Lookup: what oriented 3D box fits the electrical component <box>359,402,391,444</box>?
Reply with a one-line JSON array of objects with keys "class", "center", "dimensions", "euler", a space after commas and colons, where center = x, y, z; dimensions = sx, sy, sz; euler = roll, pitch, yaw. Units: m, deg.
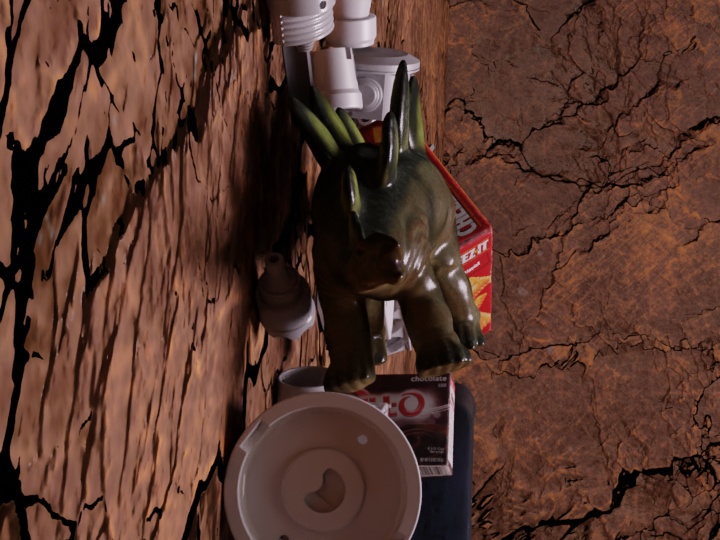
[{"class": "electrical component", "center": [-0.008, 0.158, 0.885], "dimensions": [0.062, 0.061, 0.096], "euler": [0, 91, -84]}]

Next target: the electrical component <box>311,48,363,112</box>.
[{"class": "electrical component", "center": [-0.020, -0.146, 0.832], "dimensions": [0.040, 0.040, 0.046], "euler": [-36, 120, -81]}]

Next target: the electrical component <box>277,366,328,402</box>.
[{"class": "electrical component", "center": [-0.036, 0.114, 0.723], "dimensions": [0.079, 0.043, 0.077], "euler": [-65, 155, -74]}]

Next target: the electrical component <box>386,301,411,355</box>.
[{"class": "electrical component", "center": [0.016, 0.033, 1.046], "dimensions": [0.121, 0.079, 0.063], "euler": [79, -8, -60]}]

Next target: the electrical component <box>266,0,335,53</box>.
[{"class": "electrical component", "center": [-0.037, -0.173, 0.662], "dimensions": [0.043, 0.043, 0.081], "euler": [-79, 168, -53]}]

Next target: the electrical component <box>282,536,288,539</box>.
[{"class": "electrical component", "center": [-0.024, 0.171, 0.784], "dimensions": [0.096, 0.061, 0.061], "euler": [-93, -178, -74]}]

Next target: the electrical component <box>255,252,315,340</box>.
[{"class": "electrical component", "center": [-0.047, 0.013, 0.651], "dimensions": [0.061, 0.035, 0.035], "euler": [81, 13, -49]}]

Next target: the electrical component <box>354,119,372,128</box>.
[{"class": "electrical component", "center": [0.012, -0.143, 1.081], "dimensions": [0.062, 0.048, 0.048], "euler": [40, 51, -72]}]

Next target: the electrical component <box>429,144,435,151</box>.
[{"class": "electrical component", "center": [0.037, -0.131, 1.190], "dimensions": [0.121, 0.079, 0.063], "euler": [-57, 125, -77]}]

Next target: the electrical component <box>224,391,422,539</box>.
[{"class": "electrical component", "center": [-0.020, 0.124, 0.614], "dimensions": [0.060, 0.108, 0.108], "euler": [84, 8, -83]}]

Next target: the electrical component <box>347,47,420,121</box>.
[{"class": "electrical component", "center": [0.008, -0.156, 0.896], "dimensions": [0.080, 0.080, 0.051], "euler": [-69, 164, -70]}]

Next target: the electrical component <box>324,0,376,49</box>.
[{"class": "electrical component", "center": [-0.009, -0.213, 0.883], "dimensions": [0.045, 0.045, 0.055], "euler": [-74, 164, -65]}]

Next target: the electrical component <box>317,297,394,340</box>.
[{"class": "electrical component", "center": [0.000, 0.000, 0.941], "dimensions": [0.078, 0.057, 0.113], "euler": [79, 14, -60]}]
